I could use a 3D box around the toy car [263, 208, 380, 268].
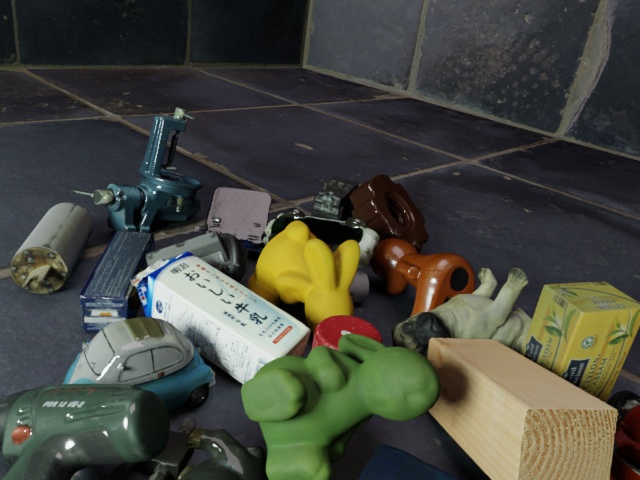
[{"bbox_3d":[-0.002,-0.003,0.880,0.202,0.056,0.073,10,54,28],"label":"toy car"}]

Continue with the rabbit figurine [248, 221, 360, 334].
[{"bbox_3d":[-0.003,0.063,0.771,0.122,0.162,0.173,3,40,-40],"label":"rabbit figurine"}]

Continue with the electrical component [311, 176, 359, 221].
[{"bbox_3d":[0.029,-0.057,1.047,0.058,0.114,0.134,20,27,14],"label":"electrical component"}]

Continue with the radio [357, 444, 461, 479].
[{"bbox_3d":[0.120,0.272,0.424,0.230,0.073,0.131,19,28,25],"label":"radio"}]

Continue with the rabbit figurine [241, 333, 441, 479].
[{"bbox_3d":[0.034,0.154,0.521,0.170,0.121,0.159,-16,-1,12],"label":"rabbit figurine"}]

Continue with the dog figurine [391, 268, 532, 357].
[{"bbox_3d":[0.202,0.144,0.715,0.190,0.172,0.121,-32,-5,-15],"label":"dog figurine"}]

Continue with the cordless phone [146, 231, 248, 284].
[{"bbox_3d":[-0.182,0.038,0.836,0.147,0.088,0.184,-19,4,0],"label":"cordless phone"}]

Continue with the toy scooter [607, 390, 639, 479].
[{"bbox_3d":[0.336,0.237,0.558,0.184,0.075,0.135,-16,31,-31],"label":"toy scooter"}]

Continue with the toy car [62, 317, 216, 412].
[{"bbox_3d":[-0.195,0.136,0.580,0.161,0.102,0.109,-11,32,-32],"label":"toy car"}]

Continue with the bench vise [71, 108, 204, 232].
[{"bbox_3d":[-0.297,-0.123,0.966,0.223,0.240,0.129,6,16,-46],"label":"bench vise"}]

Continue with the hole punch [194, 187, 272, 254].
[{"bbox_3d":[-0.147,-0.022,0.976,0.142,0.092,0.116,10,55,-2],"label":"hole punch"}]

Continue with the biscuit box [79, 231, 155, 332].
[{"bbox_3d":[-0.286,0.054,0.777,0.063,0.059,0.203,3,26,-7],"label":"biscuit box"}]

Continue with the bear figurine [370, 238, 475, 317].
[{"bbox_3d":[0.144,0.066,0.849,0.120,0.132,0.196,8,0,-35],"label":"bear figurine"}]

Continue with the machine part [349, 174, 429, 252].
[{"bbox_3d":[0.134,-0.044,1.015,0.179,0.056,0.179,32,38,-30],"label":"machine part"}]

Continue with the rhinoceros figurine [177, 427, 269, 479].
[{"bbox_3d":[-0.102,0.240,0.432,0.112,0.073,0.190,23,25,7],"label":"rhinoceros figurine"}]

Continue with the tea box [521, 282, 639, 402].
[{"bbox_3d":[0.305,0.139,0.648,0.098,0.169,0.068,-2,27,-19],"label":"tea box"}]

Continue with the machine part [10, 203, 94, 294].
[{"bbox_3d":[-0.404,0.007,0.820,0.079,0.079,0.243,3,26,-12],"label":"machine part"}]

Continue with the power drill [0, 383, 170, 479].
[{"bbox_3d":[-0.248,0.200,0.429,0.232,0.085,0.207,-12,20,15],"label":"power drill"}]

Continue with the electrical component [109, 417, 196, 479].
[{"bbox_3d":[-0.161,0.208,0.531,0.063,0.021,0.094,11,25,8],"label":"electrical component"}]
